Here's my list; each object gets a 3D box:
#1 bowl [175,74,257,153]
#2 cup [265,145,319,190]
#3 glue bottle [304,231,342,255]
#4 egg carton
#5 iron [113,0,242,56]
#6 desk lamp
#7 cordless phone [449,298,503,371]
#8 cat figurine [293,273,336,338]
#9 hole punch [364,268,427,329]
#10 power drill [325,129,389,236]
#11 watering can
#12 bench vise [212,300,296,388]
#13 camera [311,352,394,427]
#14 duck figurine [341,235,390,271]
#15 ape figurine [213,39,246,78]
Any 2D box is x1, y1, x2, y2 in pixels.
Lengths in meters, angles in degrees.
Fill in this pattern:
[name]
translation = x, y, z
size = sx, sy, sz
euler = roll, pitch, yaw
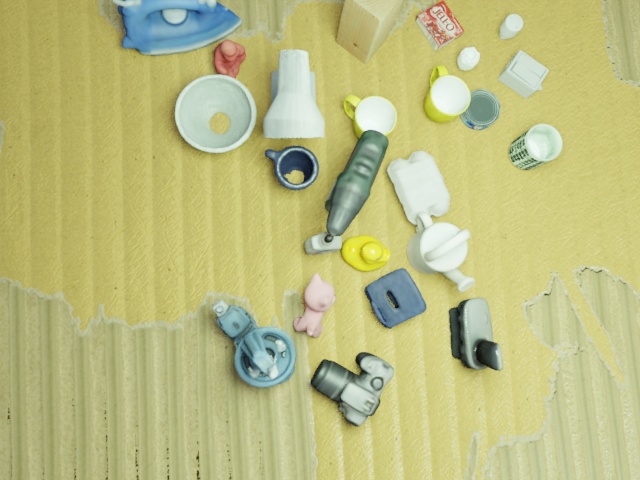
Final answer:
[bowl]
translation = -0.216, -0.256, 1.206
size = 0.167, 0.074, 0.167
euler = 1, 84, -5
[cup]
translation = -0.062, -0.148, 1.198
size = 0.118, 0.095, 0.092
euler = 28, 83, -2
[glue bottle]
translation = 0.011, 0.004, 1.150
size = 0.078, 0.173, 0.037
euler = -12, 85, -6
[egg carton]
translation = 0.214, -0.114, 1.231
size = 0.107, 0.069, 0.150
euler = -24, 87, -7
[iron]
translation = -0.294, -0.472, 1.187
size = 0.258, 0.141, 0.119
euler = -9, 85, -6
[desk lamp]
translation = -0.055, -0.278, 1.152
size = 0.118, 0.213, 0.203
euler = -1, 84, -5
[cordless phone]
translation = 0.331, 0.191, 1.153
size = 0.094, 0.185, 0.148
euler = -7, 85, -5
[cat figurine]
translation = -0.007, 0.135, 1.163
size = 0.067, 0.117, 0.128
euler = 17, 83, -3
[hole punch]
translation = 0.156, 0.123, 1.192
size = 0.101, 0.091, 0.109
euler = -29, 87, -7
[power drill]
translation = 0.064, -0.101, 1.147
size = 0.075, 0.208, 0.230
euler = 24, 83, -2
[watering can]
translation = 0.252, 0.021, 1.159
size = 0.173, 0.194, 0.101
euler = 38, 83, 0
[bench vise]
translation = -0.136, 0.208, 1.094
size = 0.207, 0.219, 0.121
euler = 29, 83, -1
[camera]
translation = 0.061, 0.287, 1.163
size = 0.137, 0.100, 0.143
euler = 31, 83, -1
[duck figurine]
translation = 0.099, 0.025, 1.199
size = 0.104, 0.086, 0.077
euler = 13, 83, -3
[ape figurine]
translation = -0.193, -0.392, 1.213
size = 0.078, 0.092, 0.076
euler = -29, 87, -7
